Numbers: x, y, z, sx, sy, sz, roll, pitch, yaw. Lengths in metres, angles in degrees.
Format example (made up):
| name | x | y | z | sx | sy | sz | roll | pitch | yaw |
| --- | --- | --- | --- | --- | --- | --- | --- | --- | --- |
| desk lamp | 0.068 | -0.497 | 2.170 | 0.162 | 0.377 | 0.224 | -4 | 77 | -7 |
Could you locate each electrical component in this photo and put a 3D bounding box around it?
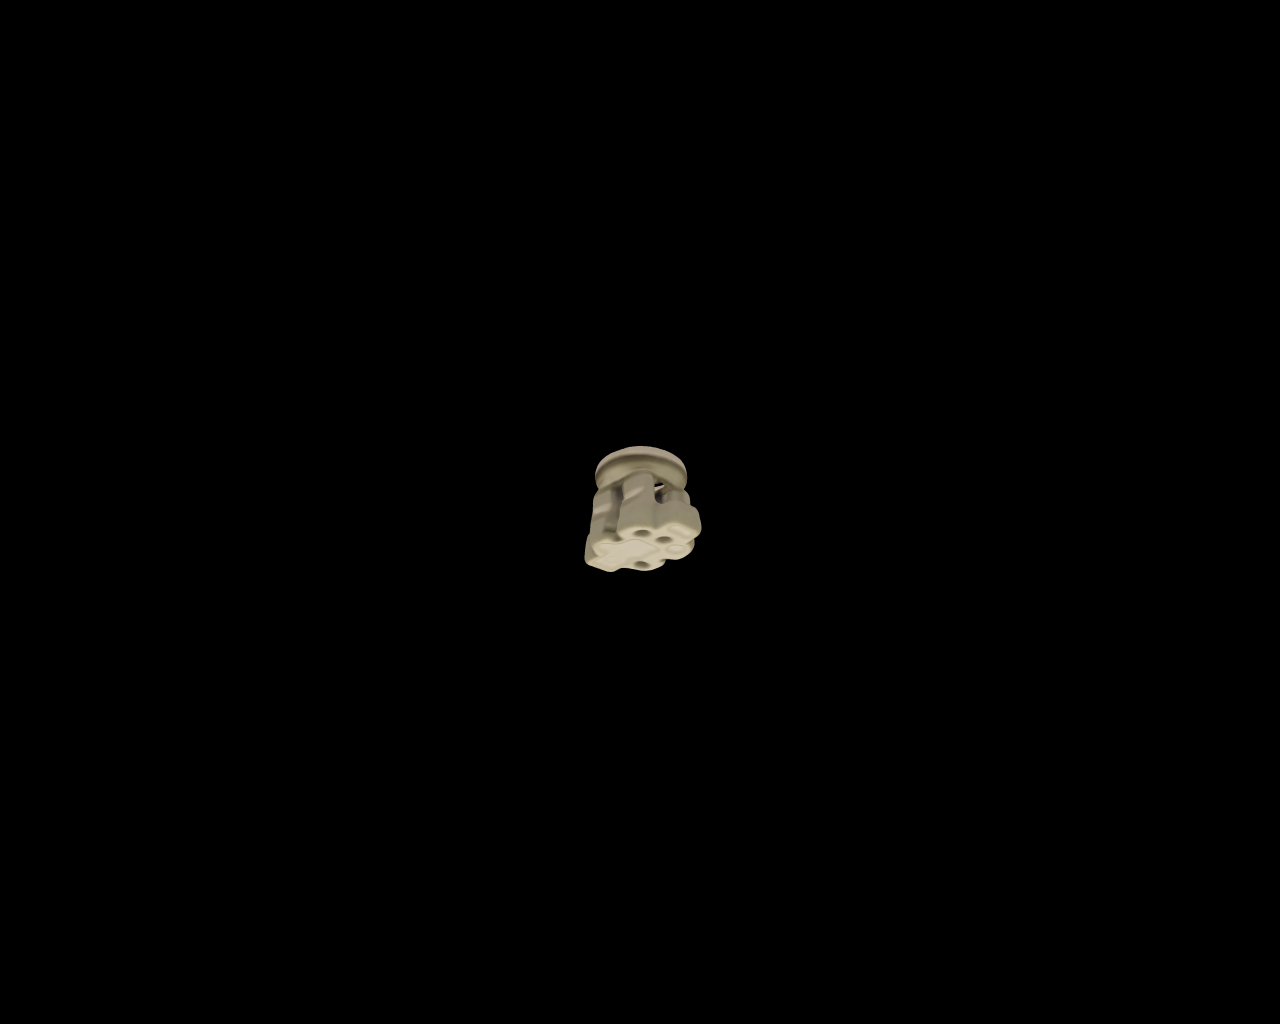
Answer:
| name | x | y | z | sx | sy | sz | roll | pitch | yaw |
| --- | --- | --- | --- | --- | --- | --- | --- | --- | --- |
| electrical component | 0.001 | -0.003 | 0.650 | 0.078 | 0.057 | 0.058 | -25 | -37 | 38 |
